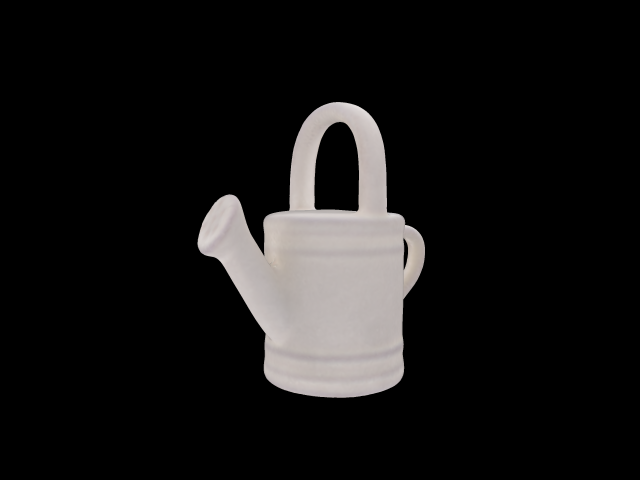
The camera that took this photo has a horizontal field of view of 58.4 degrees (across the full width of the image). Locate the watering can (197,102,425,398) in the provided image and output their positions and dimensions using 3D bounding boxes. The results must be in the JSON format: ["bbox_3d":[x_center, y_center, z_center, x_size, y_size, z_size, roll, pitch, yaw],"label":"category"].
[{"bbox_3d":[0.005,0.002,0.398,0.100,0.194,0.173,3,5,34],"label":"watering can"}]
